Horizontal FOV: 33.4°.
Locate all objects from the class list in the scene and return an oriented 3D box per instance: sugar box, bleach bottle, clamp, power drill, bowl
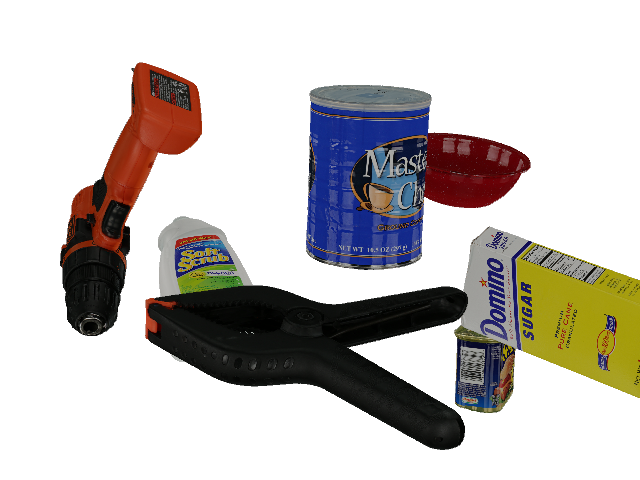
[{"bbox_3d":[0.211,0.061,0.929,0.176,0.093,0.048,19,34,26],"label":"sugar box"},{"bbox_3d":[-0.135,0.037,1.147,0.102,0.068,0.251,-5,26,-16],"label":"bleach bottle"},{"bbox_3d":[-0.004,0.059,0.670,0.210,0.036,0.164,10,25,12],"label":"clamp"},{"bbox_3d":[-0.159,-0.036,0.868,0.057,0.188,0.184,20,29,-24],"label":"power drill"},{"bbox_3d":[0.167,-0.080,1.278,0.162,0.055,0.162,5,22,-2],"label":"bowl"}]

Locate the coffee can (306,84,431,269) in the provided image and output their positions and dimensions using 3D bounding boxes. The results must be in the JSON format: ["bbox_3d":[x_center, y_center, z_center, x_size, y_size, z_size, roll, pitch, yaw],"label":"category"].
[{"bbox_3d":[0.040,-0.057,0.917,0.103,0.140,0.103,2,16,-1],"label":"coffee can"}]

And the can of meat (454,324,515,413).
[{"bbox_3d":[0.182,0.135,1.172,0.057,0.084,0.102,5,10,21],"label":"can of meat"}]
